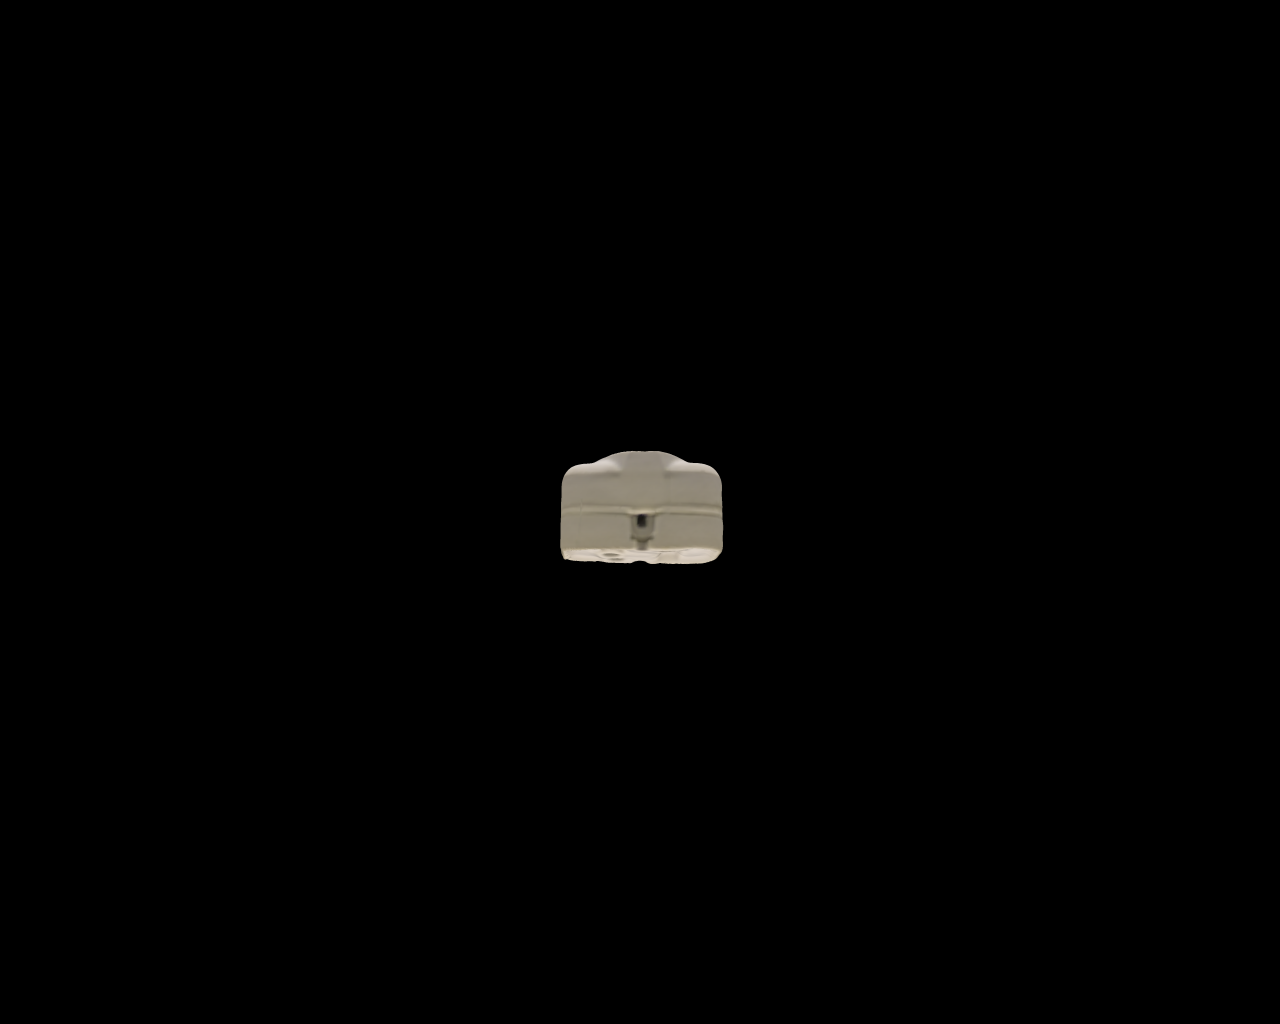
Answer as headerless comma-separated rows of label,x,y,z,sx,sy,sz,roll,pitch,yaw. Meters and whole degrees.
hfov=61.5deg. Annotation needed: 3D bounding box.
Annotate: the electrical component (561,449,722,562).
electrical component,0.001,-0.003,0.650,0.095,0.059,0.053,0,-11,-2
